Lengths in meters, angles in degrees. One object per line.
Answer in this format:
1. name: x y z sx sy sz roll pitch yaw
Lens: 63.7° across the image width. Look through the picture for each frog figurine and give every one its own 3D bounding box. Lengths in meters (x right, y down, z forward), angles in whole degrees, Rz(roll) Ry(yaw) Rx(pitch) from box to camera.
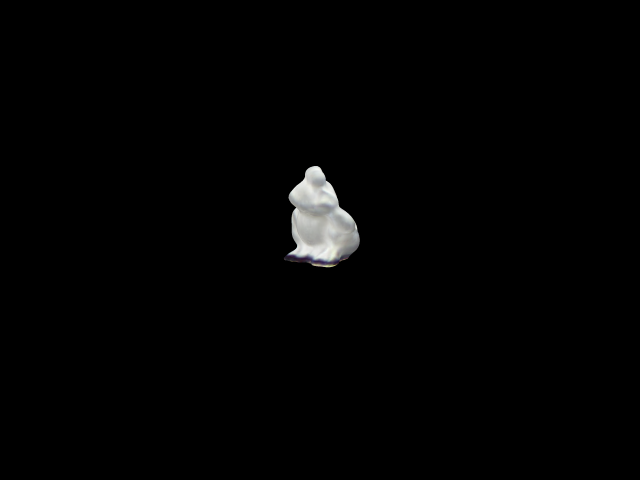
1. frog figurine: 0.003 -0.043 0.850 0.123 0.158 0.138 -4 9 -26
